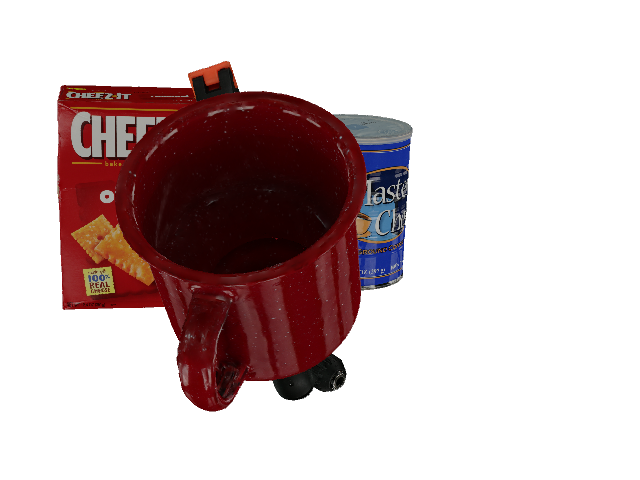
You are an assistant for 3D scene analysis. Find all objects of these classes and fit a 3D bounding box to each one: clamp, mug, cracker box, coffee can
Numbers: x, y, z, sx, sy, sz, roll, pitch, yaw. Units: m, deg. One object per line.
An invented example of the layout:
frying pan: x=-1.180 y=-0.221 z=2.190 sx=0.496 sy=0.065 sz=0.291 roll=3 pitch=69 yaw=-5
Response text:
clamp: x=-0.039 y=-0.014 z=0.709 sx=0.036 sy=0.210 sz=0.164 roll=-17 pitch=7 yaw=5
mug: x=-0.029 y=0.012 z=0.414 sx=0.093 sy=0.117 sz=0.081 roll=6 pitch=-36 yaw=11
cracker box: x=-0.174 y=-0.040 z=1.053 sx=0.164 sy=0.214 sz=0.072 roll=0 pitch=21 yaw=-10
coffee can: x=0.029 y=-0.037 z=0.977 sx=0.103 sy=0.140 sz=0.103 roll=2 pitch=18 yaw=-1

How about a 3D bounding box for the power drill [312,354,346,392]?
power drill: x=-0.021 y=0.051 z=1.156 sx=0.185 sy=0.188 sz=0.057 roll=27 pitch=11 yaw=38
